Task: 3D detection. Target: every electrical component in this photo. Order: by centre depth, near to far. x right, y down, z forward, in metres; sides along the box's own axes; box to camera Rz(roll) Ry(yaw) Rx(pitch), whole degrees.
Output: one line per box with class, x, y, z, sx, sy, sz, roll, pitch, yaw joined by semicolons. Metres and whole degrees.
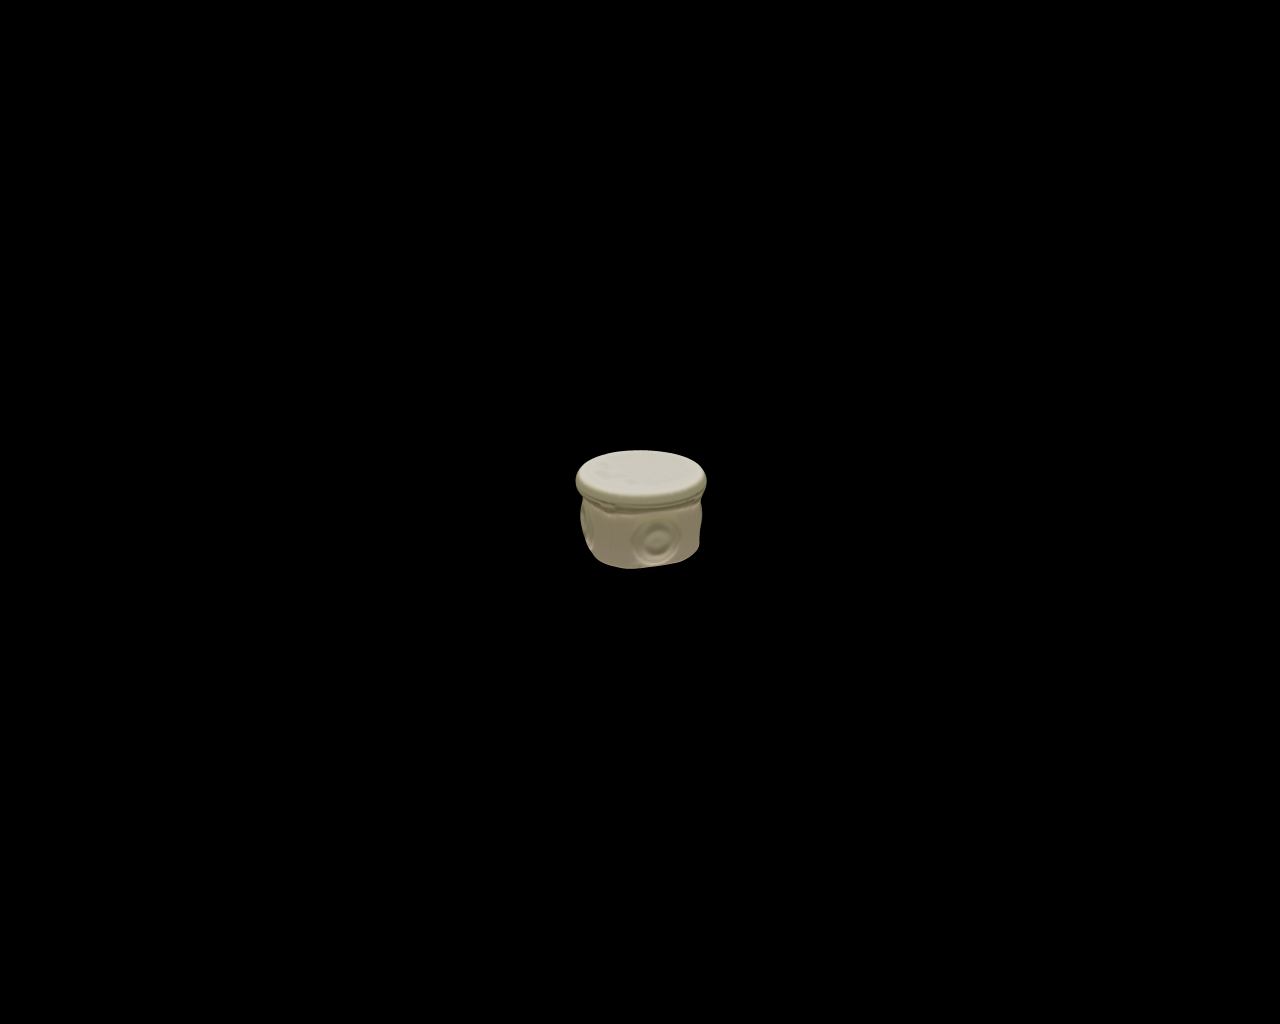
electrical component;0.001;-0.003;0.650;0.080;0.050;0.080;0;23;0
